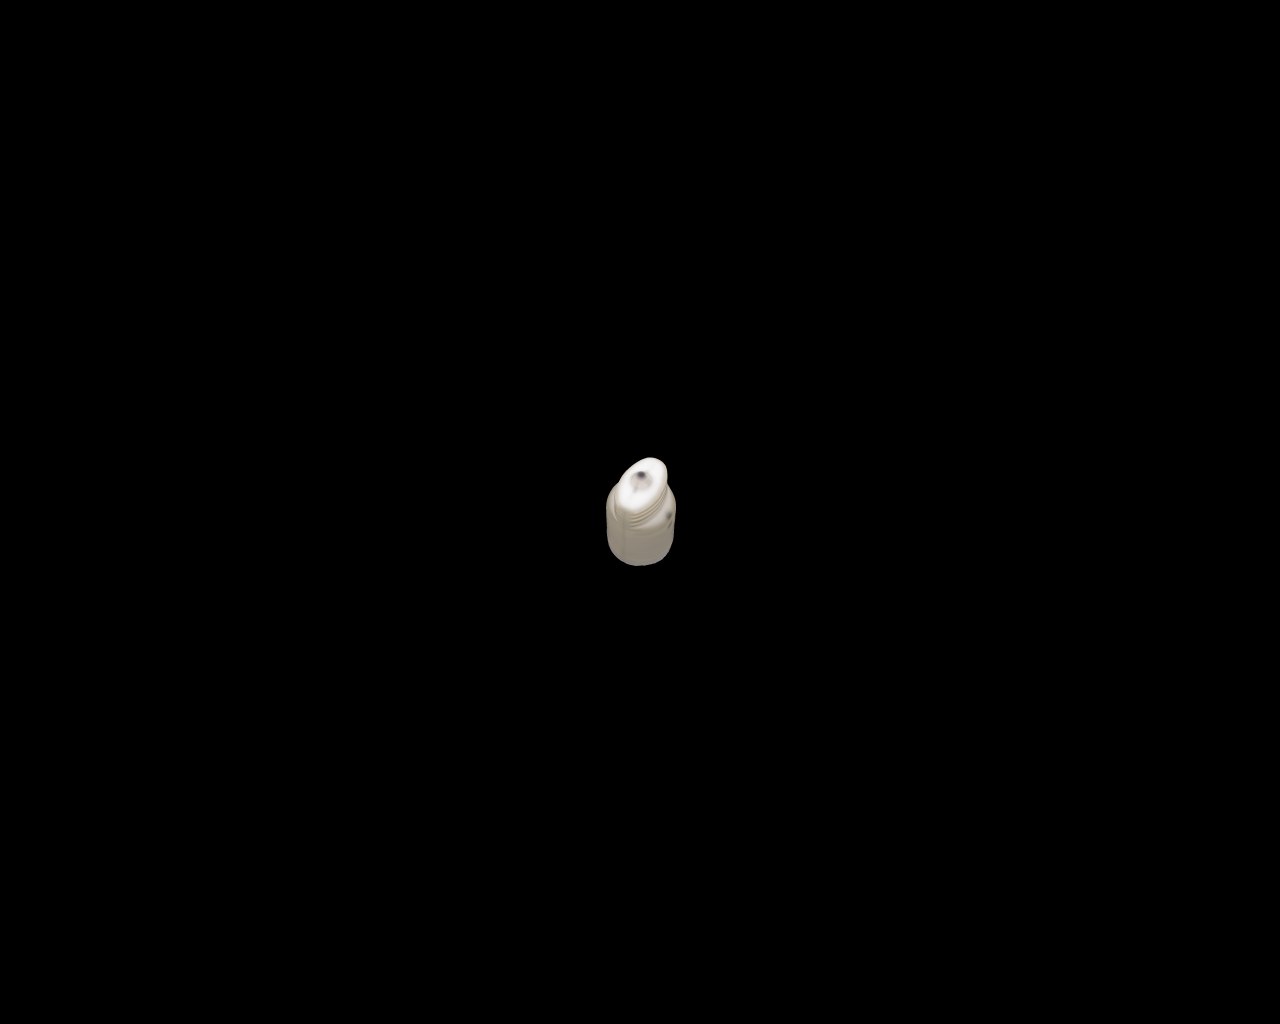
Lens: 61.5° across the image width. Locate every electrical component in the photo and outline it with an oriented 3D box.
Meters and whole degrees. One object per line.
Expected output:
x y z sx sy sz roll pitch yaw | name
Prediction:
0.001 -0.003 0.650 0.043 0.043 0.080 0 -30 0 | electrical component
